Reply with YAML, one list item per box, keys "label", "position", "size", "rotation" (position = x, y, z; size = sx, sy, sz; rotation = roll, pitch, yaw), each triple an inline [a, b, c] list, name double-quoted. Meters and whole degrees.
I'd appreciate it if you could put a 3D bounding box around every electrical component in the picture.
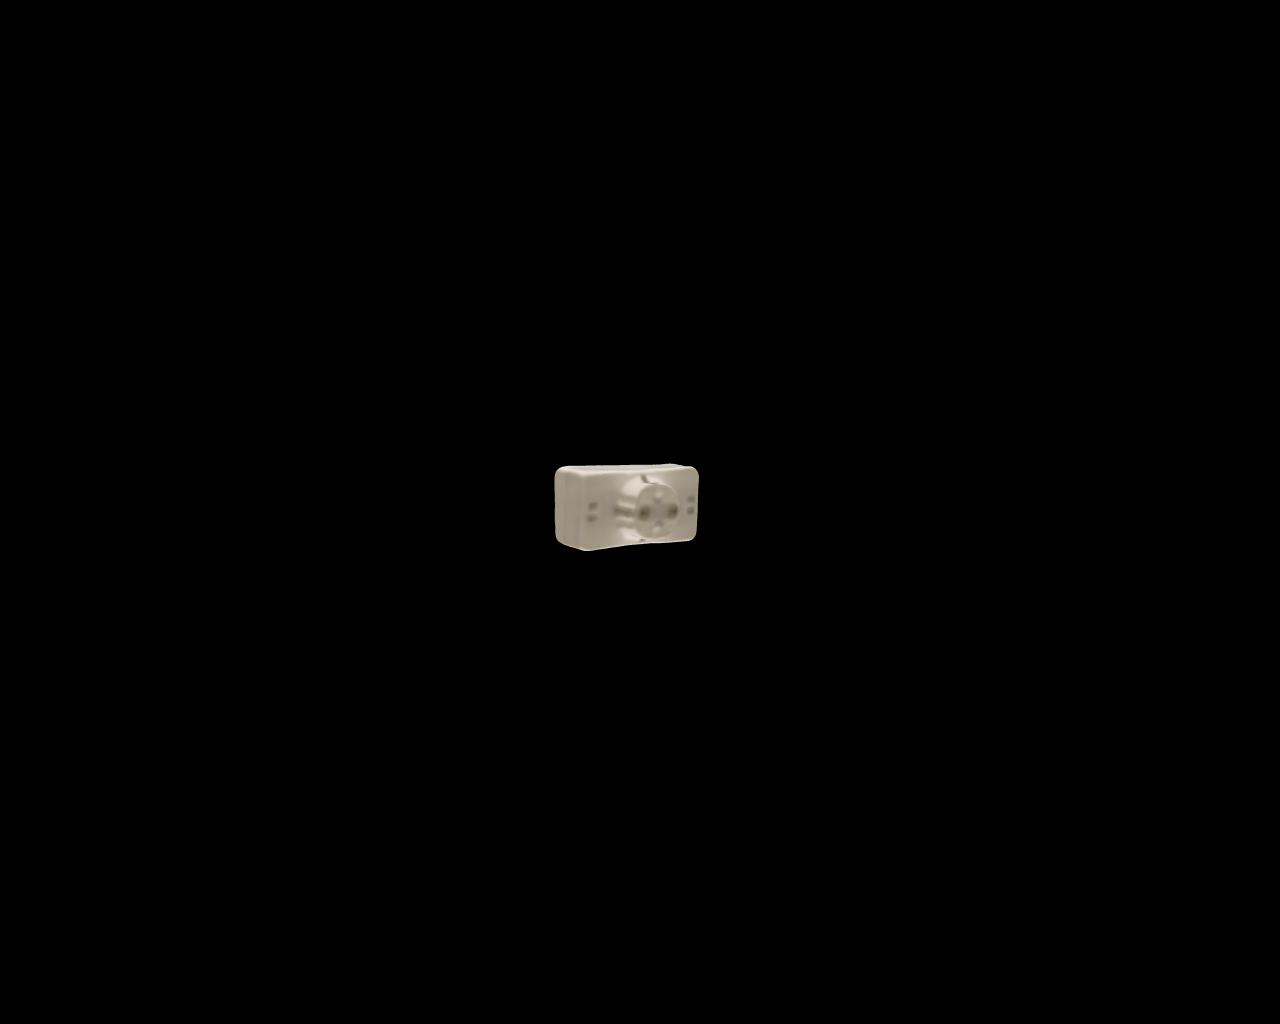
- label: "electrical component"
  position: [0.001, -0.003, 0.650]
  size: [0.083, 0.047, 0.076]
  rotation: [-4, 8, -29]
